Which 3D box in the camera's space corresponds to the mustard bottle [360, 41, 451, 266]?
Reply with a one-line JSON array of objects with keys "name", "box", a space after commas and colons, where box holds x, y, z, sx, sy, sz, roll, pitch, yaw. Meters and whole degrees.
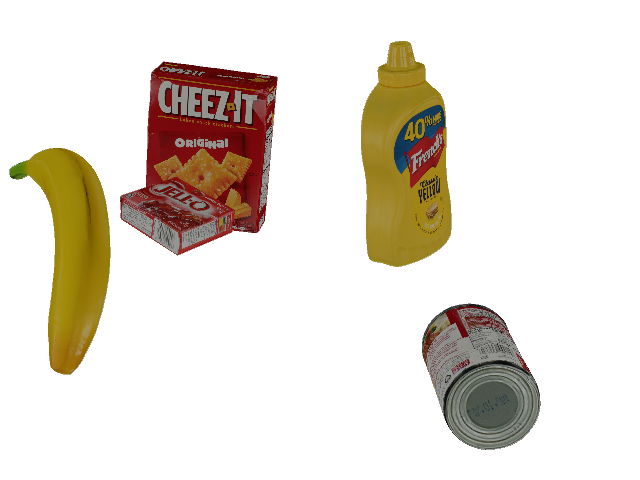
[{"name": "mustard bottle", "box": [0.075, -0.080, 0.942, 0.058, 0.192, 0.096, 15, 30, 39]}]

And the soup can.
[{"name": "soup can", "box": [0.113, 0.095, 0.761, 0.068, 0.068, 0.102, 0, 19, -3]}]

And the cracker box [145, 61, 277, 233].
[{"name": "cracker box", "box": [-0.152, -0.125, 1.466, 0.164, 0.214, 0.072, 8, 22, 5]}]

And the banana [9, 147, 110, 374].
[{"name": "banana", "box": [-0.170, -0.002, 0.725, 0.037, 0.198, 0.070, 18, -55, -37]}]

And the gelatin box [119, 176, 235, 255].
[{"name": "gelatin box", "box": [-0.140, -0.026, 1.042, 0.089, 0.030, 0.073, 30, 36, 32]}]
